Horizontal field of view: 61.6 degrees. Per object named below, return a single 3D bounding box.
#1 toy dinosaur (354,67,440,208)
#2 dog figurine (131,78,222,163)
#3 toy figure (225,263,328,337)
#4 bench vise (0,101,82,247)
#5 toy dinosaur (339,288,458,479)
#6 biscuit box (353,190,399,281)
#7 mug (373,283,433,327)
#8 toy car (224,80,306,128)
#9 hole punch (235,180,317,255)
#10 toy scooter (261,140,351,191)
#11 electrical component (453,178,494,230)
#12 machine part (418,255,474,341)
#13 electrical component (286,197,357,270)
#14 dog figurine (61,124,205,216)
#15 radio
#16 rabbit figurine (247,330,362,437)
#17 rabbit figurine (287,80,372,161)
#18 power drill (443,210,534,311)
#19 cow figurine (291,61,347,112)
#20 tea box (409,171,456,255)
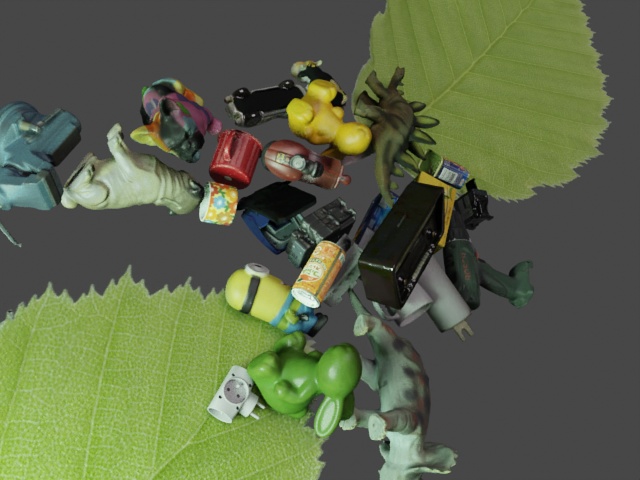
[{"bbox_3d":[0.159,-0.240,1.199,0.199,0.105,0.471,20,54,-2],"label":"toy dinosaur"},{"bbox_3d":[-0.263,-0.211,0.923,0.108,0.219,0.191,-44,88,8],"label":"dog figurine"},{"bbox_3d":[-0.077,0.110,0.931,0.180,0.082,0.089,36,54,-8],"label":"toy figure"},{"bbox_3d":[-0.500,-0.132,0.835,0.241,0.128,0.223,17,65,6],"label":"bench vise"},{"bbox_3d":[0.133,0.257,0.940,0.192,0.131,0.405,24,49,-30],"label":"toy dinosaur"},{"bbox_3d":[0.112,-0.015,1.104,0.059,0.063,0.203,33,54,-5],"label":"biscuit box"},{"bbox_3d":[0.147,0.109,1.050,0.109,0.080,0.107,-22,63,-26],"label":"mug"},{"bbox_3d":[-0.110,-0.289,1.148,0.202,0.056,0.073,-21,81,-32],"label":"toy car"},{"bbox_3d":[-0.078,-0.045,1.022,0.116,0.092,0.142,30,48,32],"label":"hole punch"},{"bbox_3d":[-0.017,-0.139,1.043,0.135,0.075,0.183,26,10,40],"label":"toy scooter"},{"bbox_3d":[0.355,-0.090,1.258,0.048,0.075,0.119,3,68,-28],"label":"electrical component"},{"bbox_3d":[0.229,0.098,1.092,0.079,0.079,0.243,-27,79,-35],"label":"machine part"},{"bbox_3d":[-0.002,-0.003,1.004,0.058,0.114,0.134,42,52,19],"label":"electrical component"},{"bbox_3d":[-0.314,-0.078,0.918,0.190,0.172,0.121,44,12,-30],"label":"dog figurine"},{"bbox_3d":[0.158,0.009,0.994,0.073,0.130,0.229,17,52,29],"label":"radio"},{"bbox_3d":[-0.007,0.221,0.836,0.121,0.170,0.159,-16,85,-55],"label":"rabbit figurine"},{"bbox_3d":[0.023,-0.221,1.114,0.173,0.162,0.122,27,50,15],"label":"rabbit figurine"},{"bbox_3d":[0.366,0.054,1.184,0.207,0.086,0.232,20,58,-20],"label":"power drill"},{"bbox_3d":[-0.005,-0.348,1.206,0.068,0.098,0.167,-29,80,-29],"label":"cow figurine"},{"bbox_3d":[0.231,-0.056,1.182,0.098,0.068,0.169,26,56,-10],"label":"tea box"}]
